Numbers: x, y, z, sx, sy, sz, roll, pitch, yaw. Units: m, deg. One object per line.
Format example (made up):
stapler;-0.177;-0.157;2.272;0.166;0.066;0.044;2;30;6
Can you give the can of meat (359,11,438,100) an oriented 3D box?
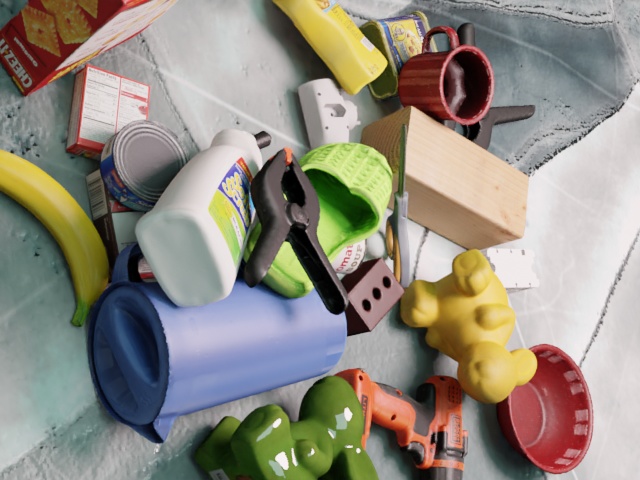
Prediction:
can of meat;0.098;-0.229;1.333;0.083;0.058;0.102;-17;89;-39

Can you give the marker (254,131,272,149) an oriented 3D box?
marker;-0.097;-0.093;1.158;0.120;0.020;0.020;-29;96;-41

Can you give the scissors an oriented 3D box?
scissors;0.088;-0.044;1.220;0.016;0.096;0.202;-5;109;-7

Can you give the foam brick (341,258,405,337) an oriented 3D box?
foam brick;0.048;0.065;1.208;0.053;0.051;0.078;55;51;-13

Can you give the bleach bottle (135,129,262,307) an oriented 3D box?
bleach bottle;-0.100;-0.045;1.014;0.250;0.068;0.102;-76;149;-58

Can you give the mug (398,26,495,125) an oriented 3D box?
mug;0.146;-0.196;1.275;0.093;0.082;0.117;-19;107;-36

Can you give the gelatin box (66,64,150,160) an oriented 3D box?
gelatin box;-0.211;-0.123;1.068;0.073;0.030;0.089;15;68;-34

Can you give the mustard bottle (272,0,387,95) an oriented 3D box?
mustard bottle;-0.002;-0.261;1.247;0.191;0.058;0.096;50;23;-9

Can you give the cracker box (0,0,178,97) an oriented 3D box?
cracker box;-0.192;-0.231;0.993;0.164;0.214;0.072;-41;102;-39

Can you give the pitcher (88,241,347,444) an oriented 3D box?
pitcher;-0.094;0.086;1.039;0.242;0.145;0.149;-6;125;-44

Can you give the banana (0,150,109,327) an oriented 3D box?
banana;-0.253;-0.017;0.997;0.069;0.037;0.198;-42;104;-39

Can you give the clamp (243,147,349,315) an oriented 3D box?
clamp;-0.036;-0.013;1.002;0.120;0.039;0.171;17;48;-49

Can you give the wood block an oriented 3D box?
wood block;0.151;-0.071;1.307;0.205;0.091;0.090;25;62;-31

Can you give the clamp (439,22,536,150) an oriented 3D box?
clamp;0.210;-0.167;1.418;0.164;0.036;0.209;41;56;-22

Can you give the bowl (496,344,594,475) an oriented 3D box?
bowl;0.273;0.215;1.345;0.161;0.055;0.162;12;69;-36

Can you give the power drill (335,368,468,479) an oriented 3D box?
power drill;0.088;0.229;1.191;0.187;0.057;0.184;21;61;-36

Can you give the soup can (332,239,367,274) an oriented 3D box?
soup can;-0.008;0.001;1.170;0.102;0.069;0.068;7;73;-37

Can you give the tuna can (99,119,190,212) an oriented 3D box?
tuna can;-0.169;-0.071;1.032;0.086;0.034;0.086;16;63;-35

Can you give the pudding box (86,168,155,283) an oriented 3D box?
pudding box;-0.176;-0.017;1.059;0.089;0.039;0.113;-5;82;-40
